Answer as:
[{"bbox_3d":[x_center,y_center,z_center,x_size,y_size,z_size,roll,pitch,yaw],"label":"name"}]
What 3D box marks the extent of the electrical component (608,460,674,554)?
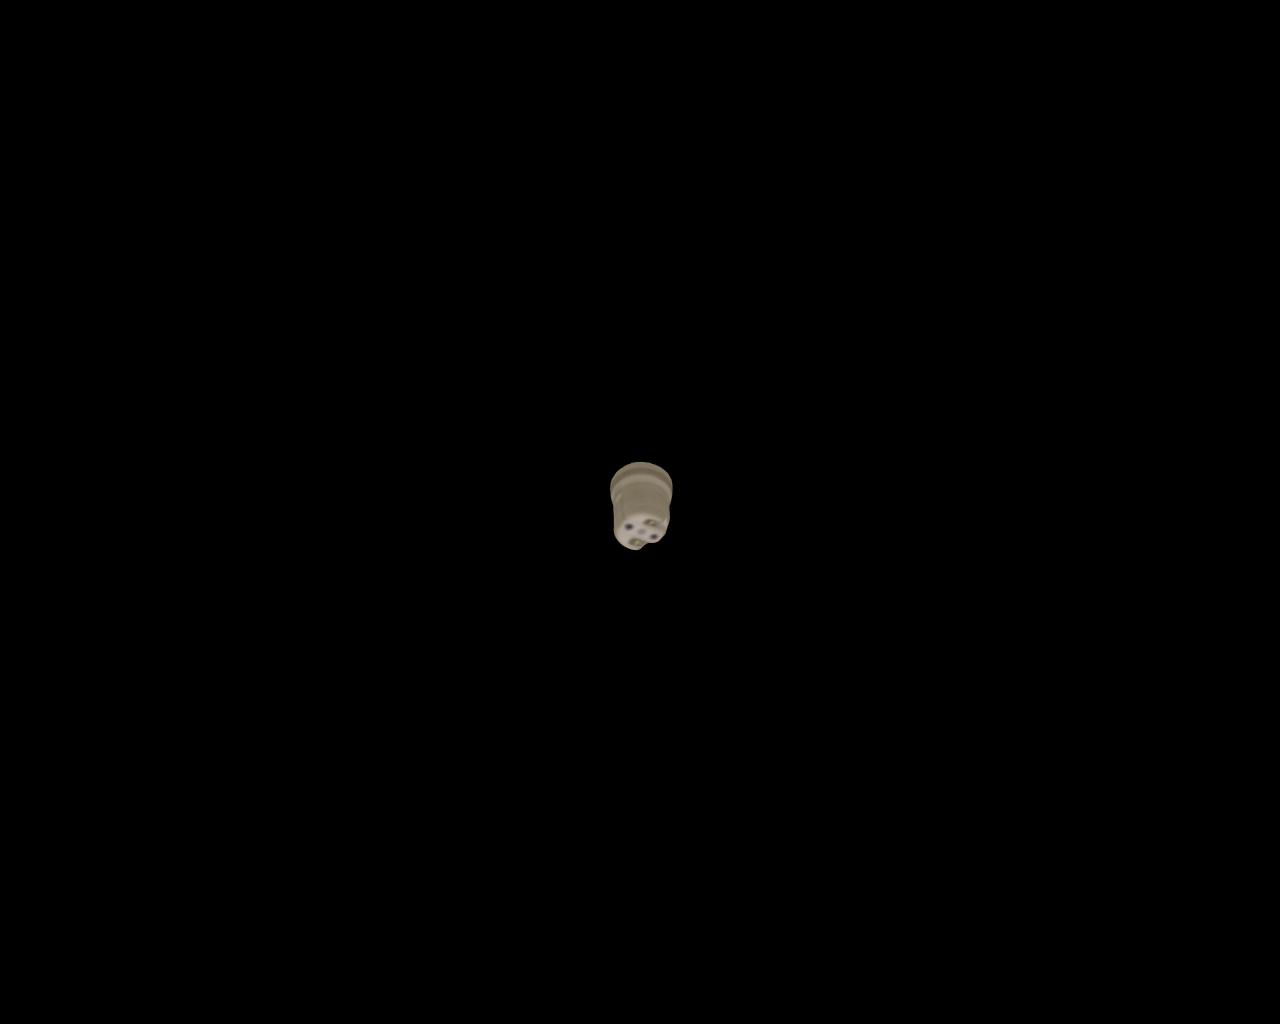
[{"bbox_3d":[0.001,-0.003,0.650,0.040,0.040,0.046,0,40,0],"label":"electrical component"}]
